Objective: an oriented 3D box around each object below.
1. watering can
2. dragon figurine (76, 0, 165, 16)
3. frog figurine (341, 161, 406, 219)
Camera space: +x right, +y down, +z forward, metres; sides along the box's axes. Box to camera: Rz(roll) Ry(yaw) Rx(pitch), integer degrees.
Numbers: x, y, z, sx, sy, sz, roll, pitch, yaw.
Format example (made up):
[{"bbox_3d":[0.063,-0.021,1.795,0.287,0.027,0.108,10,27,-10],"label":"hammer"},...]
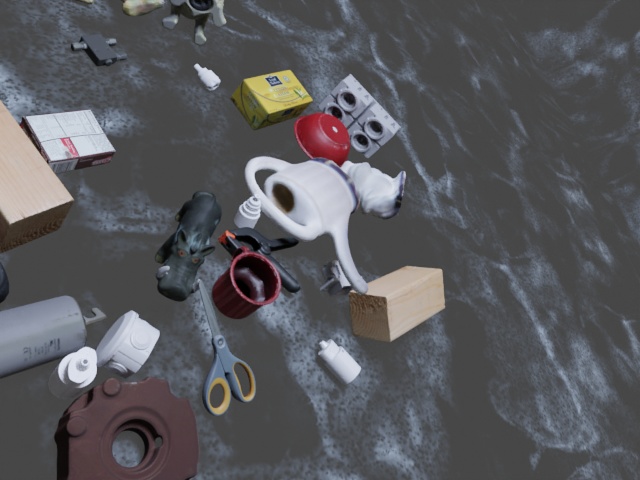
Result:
[{"bbox_3d":[0.003,-0.051,1.023,0.350,0.102,0.227,44,40,12],"label":"watering can"},{"bbox_3d":[-0.493,-0.575,1.013,0.408,0.120,0.248,25,54,-14],"label":"dragon figurine"},{"bbox_3d":[0.116,-0.117,1.213,0.159,0.120,0.140,10,55,8],"label":"frog figurine"}]
